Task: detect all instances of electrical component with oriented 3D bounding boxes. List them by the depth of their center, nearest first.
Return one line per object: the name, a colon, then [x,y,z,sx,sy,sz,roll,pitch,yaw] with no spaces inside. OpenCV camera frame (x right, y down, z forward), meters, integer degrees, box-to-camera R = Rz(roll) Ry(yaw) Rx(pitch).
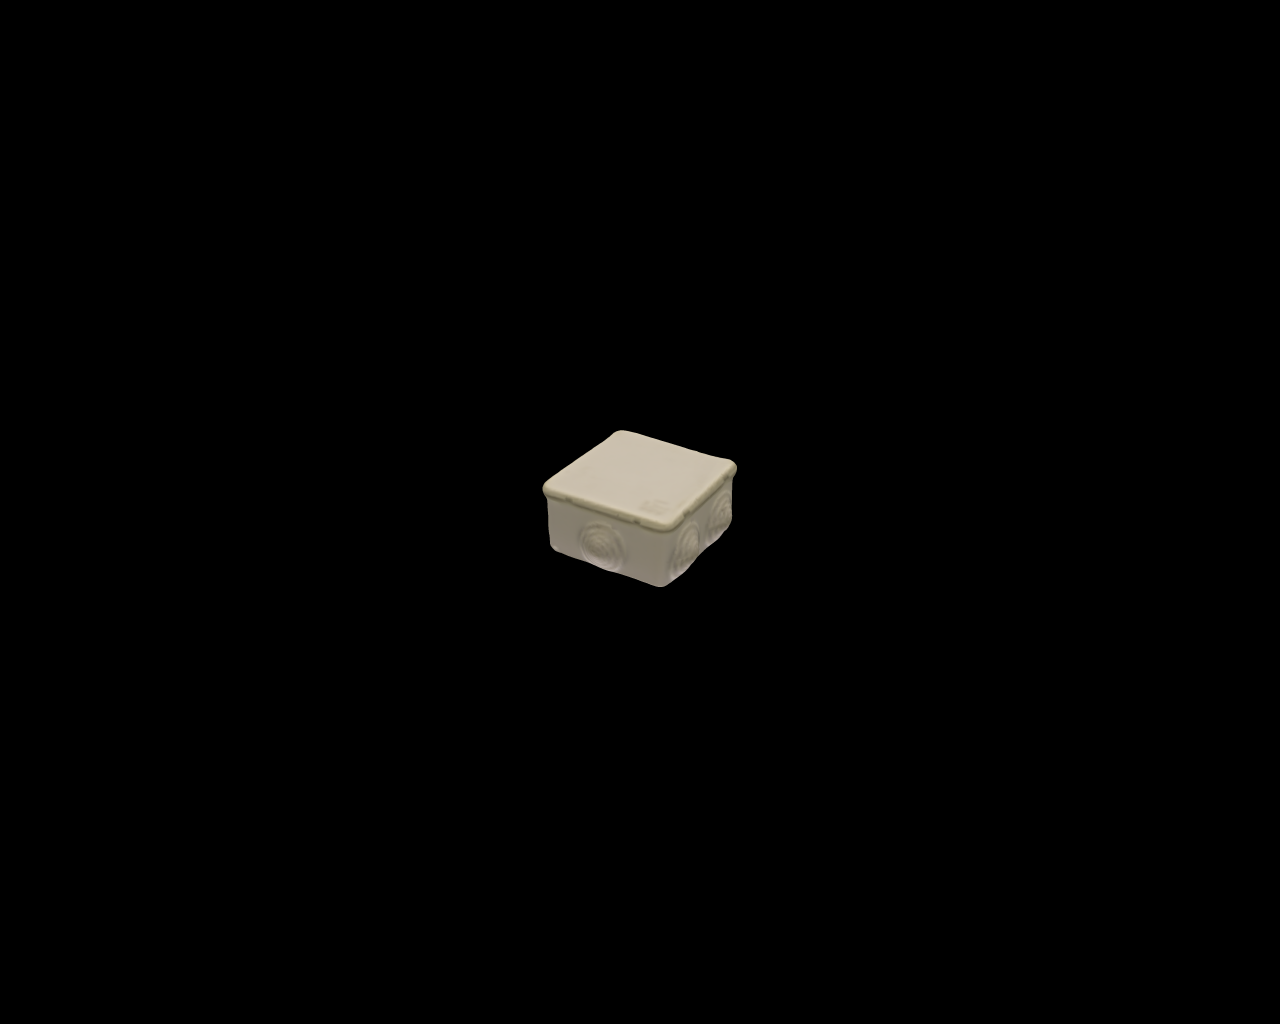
electrical component: [0.001,-0.003,0.650,0.100,0.048,0.100,18,36,27]
